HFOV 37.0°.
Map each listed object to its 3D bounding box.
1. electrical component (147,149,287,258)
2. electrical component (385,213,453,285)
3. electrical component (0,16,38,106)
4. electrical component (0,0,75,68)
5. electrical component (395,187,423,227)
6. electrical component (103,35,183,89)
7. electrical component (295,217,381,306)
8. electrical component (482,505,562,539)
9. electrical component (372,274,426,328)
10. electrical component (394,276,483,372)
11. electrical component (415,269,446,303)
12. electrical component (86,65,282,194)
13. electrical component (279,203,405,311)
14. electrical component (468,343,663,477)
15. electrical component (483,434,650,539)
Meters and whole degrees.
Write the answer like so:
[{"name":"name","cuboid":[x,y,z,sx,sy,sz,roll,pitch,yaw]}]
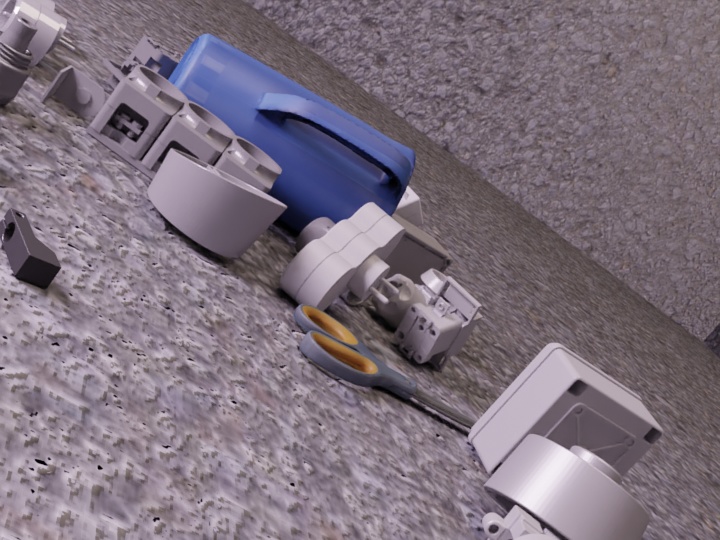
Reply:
[{"name":"electrical component","cuboid":[-0.113,-0.057,0.839,0.099,0.064,0.099,36,12,-9]},{"name":"electrical component","cuboid":[0.048,-0.015,1.159,0.096,0.061,0.061,29,15,-37]},{"name":"electrical component","cuboid":[-0.259,-0.155,0.782,0.043,0.062,0.043,36,12,-9]},{"name":"electrical component","cuboid":[-0.285,-0.216,0.951,0.074,0.052,0.138,30,14,-34]},{"name":"electrical component","cuboid":[0.025,-0.047,1.203,0.047,0.083,0.075,51,-20,47]},{"name":"electrical component","cuboid":[-0.208,-0.194,1.067,0.042,0.063,0.081,45,14,32]},{"name":"electrical component","cuboid":[-0.011,-0.006,0.998,0.077,0.043,0.079,45,14,27]},{"name":"electrical component","cuboid":[0.105,0.179,0.658,0.066,0.048,0.055,38,5,-3]},{"name":"electrical component","cuboid":[0.043,0.037,1.005,0.062,0.043,0.043,46,6,-35]},{"name":"electrical component","cuboid":[0.068,0.051,0.962,0.064,0.081,0.042,-14,49,-46]},{"name":"electrical component","cuboid":[0.069,0.033,1.059,0.048,0.055,0.066,44,14,27]},{"name":"electrical component","cuboid":[-0.147,-0.105,0.925,0.150,0.061,0.089,36,12,-9]},{"name":"electrical component","cuboid":[0.000,0.000,0.897,0.074,0.052,0.138,40,38,10]},{"name":"electrical component","cuboid":[0.163,0.130,0.854,0.109,0.108,0.056,32,16,-27]},{"name":"electrical component","cuboid":[0.146,0.156,0.733,0.108,0.060,0.108,36,-11,8]}]
